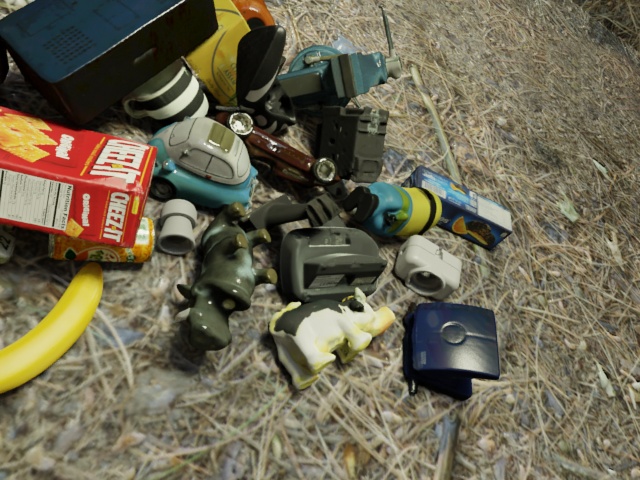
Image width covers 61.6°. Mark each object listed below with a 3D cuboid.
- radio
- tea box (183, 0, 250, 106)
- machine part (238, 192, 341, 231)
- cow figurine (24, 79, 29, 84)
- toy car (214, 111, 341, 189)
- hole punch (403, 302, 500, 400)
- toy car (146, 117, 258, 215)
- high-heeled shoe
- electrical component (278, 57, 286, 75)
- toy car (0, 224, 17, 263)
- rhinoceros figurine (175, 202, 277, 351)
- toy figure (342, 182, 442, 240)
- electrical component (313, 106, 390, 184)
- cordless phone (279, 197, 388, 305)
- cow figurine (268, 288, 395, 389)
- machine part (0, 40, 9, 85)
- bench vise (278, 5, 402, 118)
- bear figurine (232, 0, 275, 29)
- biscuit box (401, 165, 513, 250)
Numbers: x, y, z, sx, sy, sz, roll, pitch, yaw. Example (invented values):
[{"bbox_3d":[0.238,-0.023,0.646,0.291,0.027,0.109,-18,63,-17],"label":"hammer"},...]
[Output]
[{"bbox_3d":[-0.247,-0.252,0.639,0.131,0.073,0.229,38,66,18],"label":"radio"},{"bbox_3d":[-0.138,-0.266,0.781,0.068,0.098,0.169,57,4,18],"label":"tea box"},{"bbox_3d":[-0.042,-0.037,0.712,0.084,0.139,0.039,-32,112,-46],"label":"machine part"},{"bbox_3d":[-0.322,-0.283,0.749,0.127,0.085,0.195,13,48,-16],"label":"cow figurine"},{"bbox_3d":[-0.064,-0.122,0.780,0.202,0.089,0.053,27,77,-21],"label":"toy car"},{"bbox_3d":[0.179,0.144,0.736,0.116,0.092,0.142,20,52,-13],"label":"hole punch"},{"bbox_3d":[-0.151,-0.104,0.706,0.161,0.103,0.109,23,48,-13],"label":"toy car"},{"bbox_3d":[-0.055,-0.215,0.759,0.145,0.249,0.086,0,79,-29],"label":"high-heeled shoe"},{"bbox_3d":[-0.083,-0.288,0.917,0.021,0.063,0.094,36,44,-4],"label":"electrical component"},{"bbox_3d":[-0.402,-0.014,0.509,0.202,0.056,0.073,14,50,-23],"label":"toy car"},{"bbox_3d":[-0.113,0.039,0.617,0.073,0.112,0.190,51,21,-34],"label":"rhinoceros figurine"},{"bbox_3d":[0.119,-0.046,0.823,0.180,0.089,0.082,12,55,-48],"label":"toy figure"},{"bbox_3d":[0.041,-0.150,0.842,0.058,0.134,0.114,2,98,-35],"label":"electrical component"},{"bbox_3d":[-0.002,-0.002,0.753,0.146,0.088,0.184,-1,46,-32],"label":"cordless phone"},{"bbox_3d":[0.016,0.107,0.677,0.167,0.068,0.098,-20,63,-42],"label":"cow figurine"},{"bbox_3d":[-0.443,-0.215,0.596,0.179,0.056,0.179,11,33,-7],"label":"machine part"},{"bbox_3d":[0.036,-0.281,0.916,0.128,0.224,0.240,66,20,-12],"label":"bench vise"},{"bbox_3d":[-0.145,-0.374,0.927,0.132,0.120,0.196,-28,36,-1],"label":"bear figurine"},{"bbox_3d":[0.238,-0.055,0.943,0.202,0.062,0.059,23,48,-15],"label":"biscuit box"}]
